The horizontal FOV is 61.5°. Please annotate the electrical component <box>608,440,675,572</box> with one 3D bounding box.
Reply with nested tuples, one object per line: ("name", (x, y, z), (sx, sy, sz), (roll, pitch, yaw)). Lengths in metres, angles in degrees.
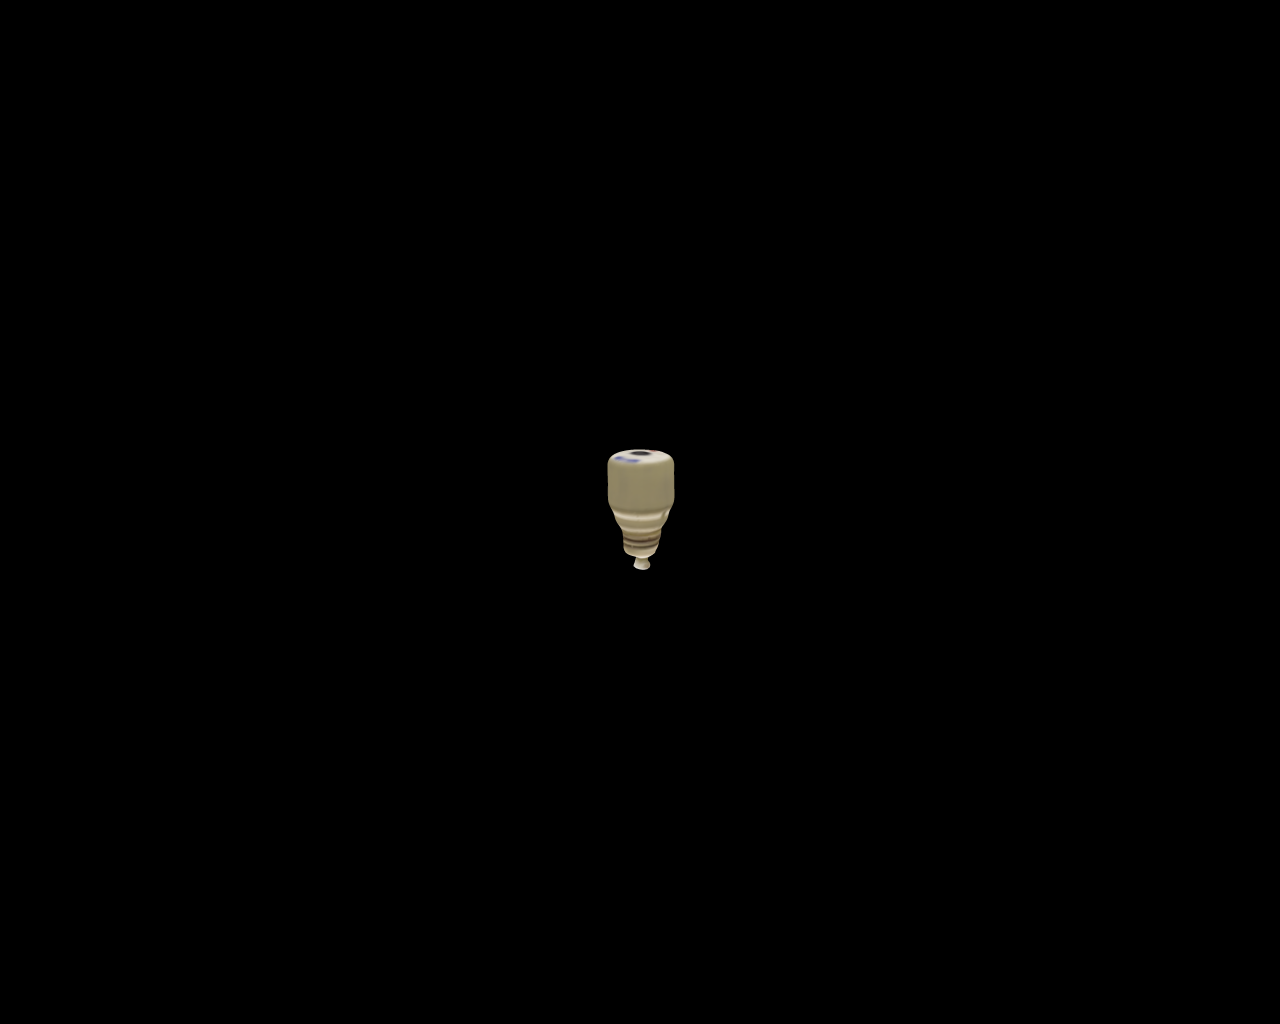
("electrical component", (0.001, -0.003, 0.650), (0.040, 0.078, 0.040), (0, 15, 0))
